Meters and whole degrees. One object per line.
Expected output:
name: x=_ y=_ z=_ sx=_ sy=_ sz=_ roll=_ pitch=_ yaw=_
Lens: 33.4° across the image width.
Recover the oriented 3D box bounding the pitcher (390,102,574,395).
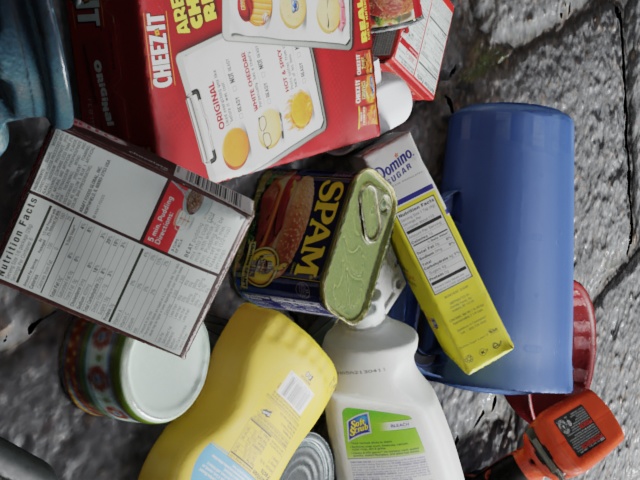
pitcher: x=0.147 y=0.009 z=0.910 sx=0.149 sy=0.145 sz=0.243 roll=16 pitch=77 yaw=-73

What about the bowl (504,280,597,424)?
bowl: x=0.222 y=0.118 z=1.075 sx=0.161 sy=0.055 sz=0.162 roll=-10 pitch=103 yaw=-53

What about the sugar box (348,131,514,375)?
sugar box: x=0.079 y=0.007 z=0.791 sx=0.048 sy=0.093 sz=0.176 roll=-29 pitch=96 yaw=-2

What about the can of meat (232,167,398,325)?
can of meat: x=-0.005 y=0.001 z=0.725 sx=0.057 sy=0.084 sz=0.102 roll=36 pitch=66 yaw=-50

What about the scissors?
scissors: x=-0.017 y=0.066 z=0.777 sx=0.201 sy=0.016 sz=0.096 roll=49 pitch=56 yaw=-45

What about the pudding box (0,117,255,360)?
pudding box: x=-0.103 y=-0.001 z=0.558 sx=0.090 sy=0.113 sz=0.039 roll=-63 pitch=-172 yaw=11

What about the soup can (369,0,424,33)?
soup can: x=0.035 y=-0.204 z=0.766 sx=0.068 sy=0.069 sz=0.102 roll=-31 pitch=118 yaw=-48

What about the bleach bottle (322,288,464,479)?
bleach bottle: x=0.059 y=0.151 z=0.794 sx=0.068 sy=0.102 sz=0.251 roll=-84 pitch=164 yaw=-66

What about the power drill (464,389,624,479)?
power drill: x=0.171 y=0.204 z=0.925 sx=0.184 sy=0.188 sz=0.057 roll=-16 pitch=65 yaw=-51

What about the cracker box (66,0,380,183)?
cracker box: x=-0.053 y=-0.127 z=0.655 sx=0.213 sy=0.072 sz=0.164 roll=-22 pitch=111 yaw=-50

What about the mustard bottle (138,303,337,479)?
mustard bottle: x=-0.064 y=0.142 z=0.677 sx=0.191 sy=0.058 sz=0.096 roll=-59 pitch=139 yaw=-21

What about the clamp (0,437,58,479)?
clamp: x=-0.193 y=0.093 z=0.519 sx=0.120 sy=0.039 sz=0.171 roll=-32 pitch=119 yaw=-48

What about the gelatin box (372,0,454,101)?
gelatin box: x=0.072 y=-0.166 z=0.854 sx=0.073 sy=0.030 sz=0.089 roll=32 pitch=68 yaw=-52

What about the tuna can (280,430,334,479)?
tuna can: x=-0.027 y=0.175 z=0.762 sx=0.085 sy=0.034 sz=0.086 roll=-10 pitch=103 yaw=-53
